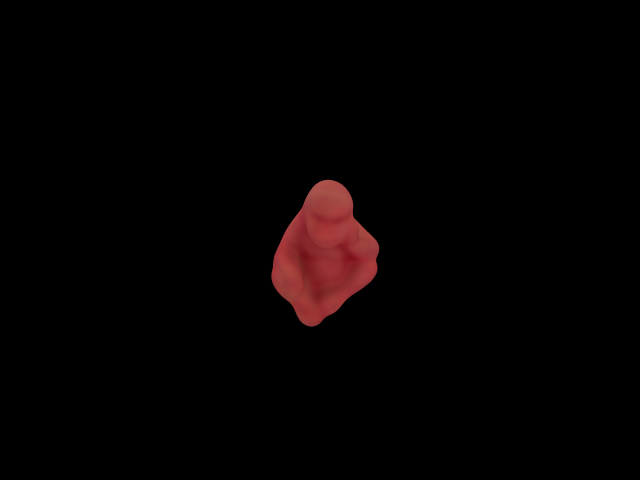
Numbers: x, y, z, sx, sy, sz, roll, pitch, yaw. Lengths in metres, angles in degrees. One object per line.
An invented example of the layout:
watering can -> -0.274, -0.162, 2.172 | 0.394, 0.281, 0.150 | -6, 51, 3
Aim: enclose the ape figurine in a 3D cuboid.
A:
ape figurine -> 0.004, 0.001, 0.400 | 0.078, 0.092, 0.076 | -3, 37, -4
